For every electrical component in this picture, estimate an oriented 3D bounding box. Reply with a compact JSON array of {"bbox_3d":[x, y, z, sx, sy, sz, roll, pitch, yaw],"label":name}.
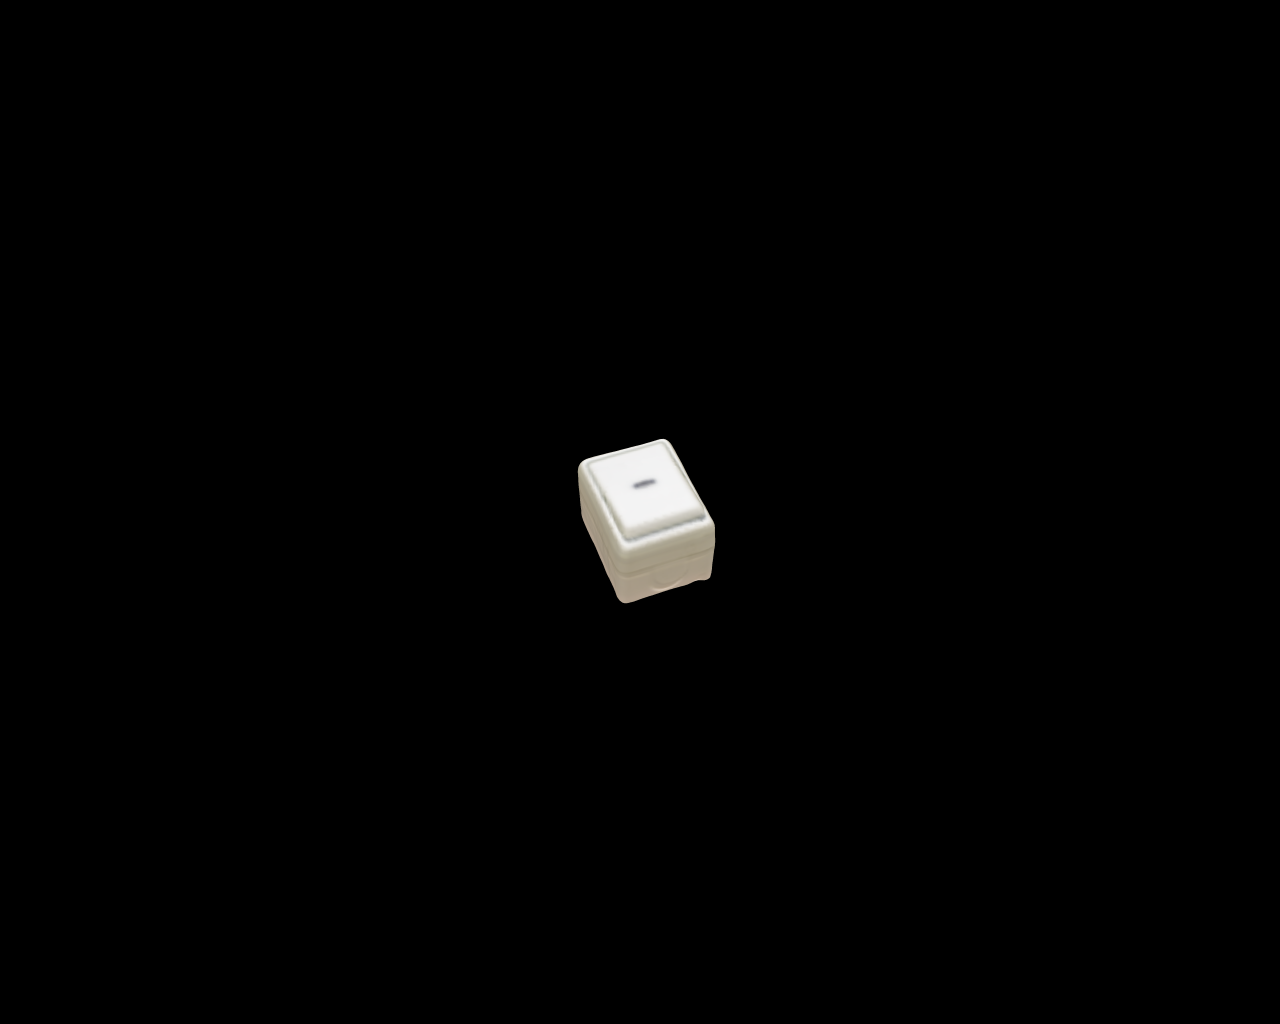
[{"bbox_3d":[0.001,-0.003,0.650,0.062,0.096,0.061,-16,-39,-13],"label":"electrical component"}]
